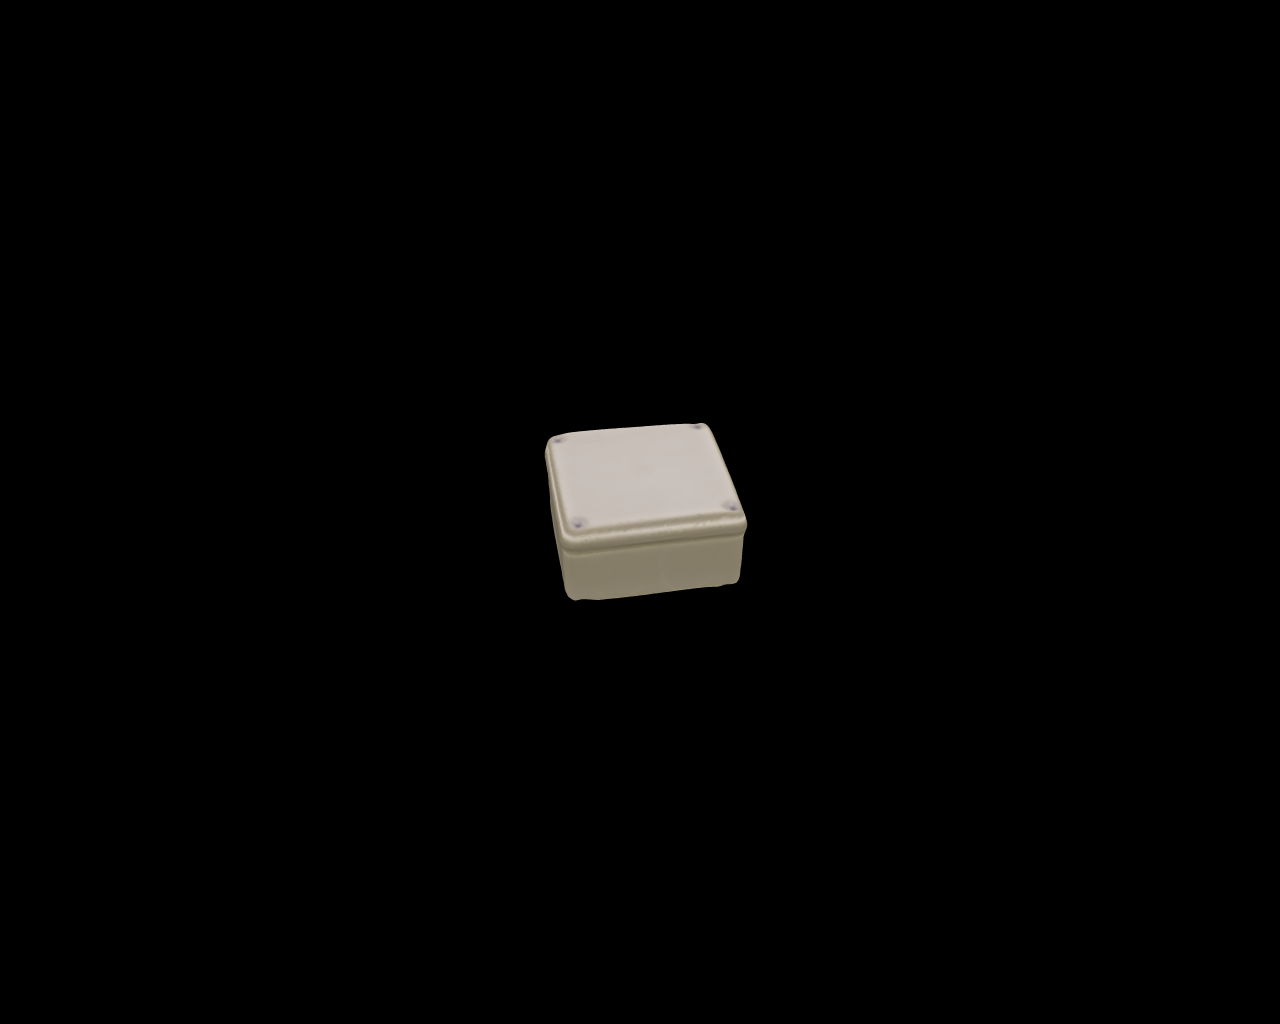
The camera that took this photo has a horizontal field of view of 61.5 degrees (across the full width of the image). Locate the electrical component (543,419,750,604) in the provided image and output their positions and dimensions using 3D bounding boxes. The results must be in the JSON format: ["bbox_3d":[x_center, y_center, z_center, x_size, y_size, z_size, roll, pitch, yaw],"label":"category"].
[{"bbox_3d":[0.001,-0.003,0.650,0.109,0.056,0.109,-6,37,-7],"label":"electrical component"}]
